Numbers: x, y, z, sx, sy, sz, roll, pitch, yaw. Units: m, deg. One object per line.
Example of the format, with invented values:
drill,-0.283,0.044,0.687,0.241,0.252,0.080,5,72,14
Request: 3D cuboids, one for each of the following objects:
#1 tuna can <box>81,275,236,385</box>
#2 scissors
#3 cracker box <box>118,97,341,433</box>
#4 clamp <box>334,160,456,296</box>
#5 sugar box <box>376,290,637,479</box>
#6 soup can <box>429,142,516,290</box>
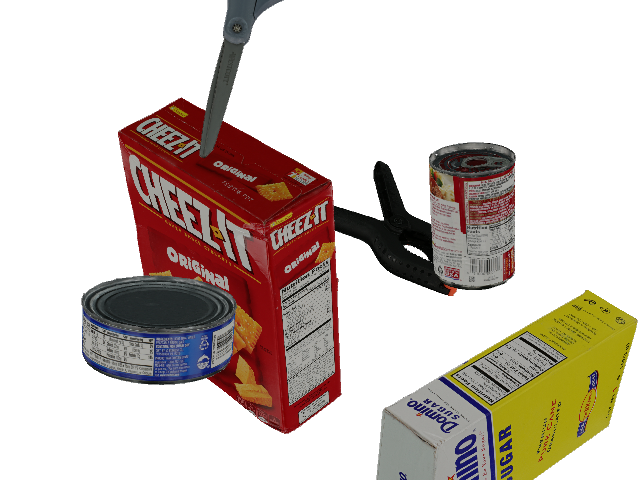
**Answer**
tuna can,-0.090,0.049,0.598,0.086,0.034,0.086,4,16,-1
scissors,-0.039,-0.154,0.752,0.096,0.202,0.016,-2,-15,-5
cracker box,-0.067,0.023,0.808,0.164,0.214,0.072,31,50,34
clamp,0.073,-0.009,1.218,0.164,0.036,0.210,-18,51,-36
sugar box,0.110,0.105,0.626,0.175,0.093,0.048,-27,44,-35
soup can,0.123,-0.019,0.857,0.068,0.102,0.068,-4,25,2
